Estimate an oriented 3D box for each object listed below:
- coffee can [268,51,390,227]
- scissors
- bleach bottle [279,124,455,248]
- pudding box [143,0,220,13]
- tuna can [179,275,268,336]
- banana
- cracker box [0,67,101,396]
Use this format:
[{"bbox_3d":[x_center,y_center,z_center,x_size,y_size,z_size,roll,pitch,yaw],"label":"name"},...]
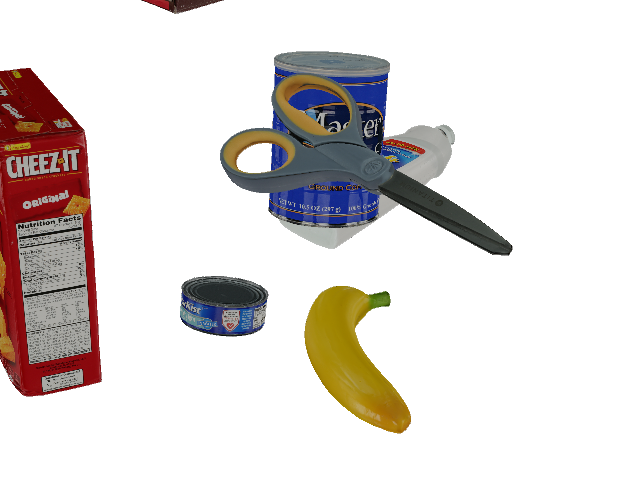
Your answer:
[{"bbox_3d":[0.007,-0.093,0.959,0.103,0.140,0.103,3,18,-1],"label":"coffee can"},{"bbox_3d":[0.011,-0.030,0.582,0.096,0.016,0.202,-31,46,-4],"label":"scissors"},{"bbox_3d":[0.067,-0.081,1.279,0.103,0.068,0.250,28,45,34],"label":"bleach bottle"},{"bbox_3d":[-0.114,-0.216,0.836,0.090,0.039,0.113,25,30,22],"label":"pudding box"},{"bbox_3d":[-0.096,0.064,1.054,0.086,0.034,0.086,7,16,-2],"label":"tuna can"},{"bbox_3d":[0.023,0.076,0.773,0.069,0.037,0.198,-3,24,1],"label":"banana"},{"bbox_3d":[-0.234,-0.009,0.843,0.072,0.214,0.164,-11,29,-25],"label":"cracker box"}]
